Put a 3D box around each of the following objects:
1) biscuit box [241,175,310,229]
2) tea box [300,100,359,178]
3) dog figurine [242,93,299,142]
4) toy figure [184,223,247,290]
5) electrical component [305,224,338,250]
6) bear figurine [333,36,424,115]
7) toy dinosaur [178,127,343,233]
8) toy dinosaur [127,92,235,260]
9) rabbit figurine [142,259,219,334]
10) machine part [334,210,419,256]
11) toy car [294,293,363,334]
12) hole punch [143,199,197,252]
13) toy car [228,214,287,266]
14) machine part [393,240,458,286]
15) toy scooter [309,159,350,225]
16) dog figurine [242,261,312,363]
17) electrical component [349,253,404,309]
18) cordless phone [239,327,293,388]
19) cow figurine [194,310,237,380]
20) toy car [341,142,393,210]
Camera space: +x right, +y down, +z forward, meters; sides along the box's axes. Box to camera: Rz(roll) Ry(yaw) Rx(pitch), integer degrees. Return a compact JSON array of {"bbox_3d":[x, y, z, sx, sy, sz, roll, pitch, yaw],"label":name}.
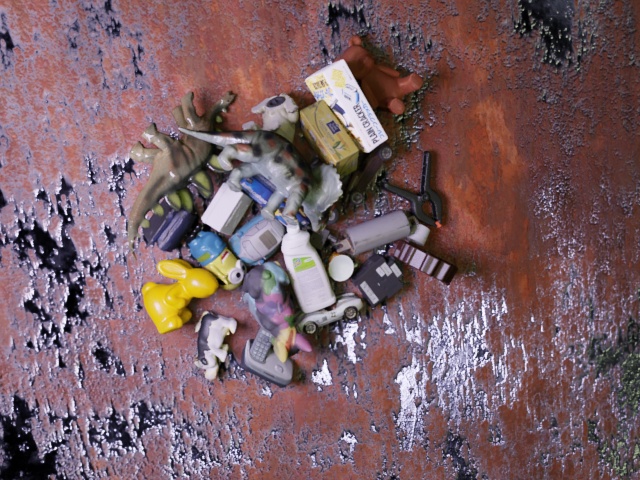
[{"bbox_3d":[-0.109,-0.107,1.307,0.202,0.059,0.063,38,45,-20],"label":"biscuit box"},{"bbox_3d":[0.022,-0.242,1.306,0.068,0.098,0.170,-30,73,-11],"label":"tea box"},{"bbox_3d":[-0.090,-0.243,1.328,0.172,0.121,0.190,-54,142,-27],"label":"dog figurine"},{"bbox_3d":[-0.255,0.044,1.316,0.180,0.089,0.082,46,67,-16],"label":"toy figure"},{"bbox_3d":[-0.003,-0.004,1.402,0.094,0.021,0.063,25,92,5],"label":"electrical component"},{"bbox_3d":[0.139,-0.413,1.339,0.195,0.132,0.120,41,82,-25],"label":"bear figurine"},{"bbox_3d":[-0.100,-0.164,1.198,0.404,0.131,0.192,45,63,-18],"label":"toy dinosaur"},{"bbox_3d":[-0.311,-0.169,1.189,0.198,0.105,0.471,40,60,-12],"label":"toy dinosaur"},{"bbox_3d":[-0.328,0.119,1.290,0.173,0.122,0.162,-28,84,10],"label":"rabbit figurine"},{"bbox_3d":[0.151,-0.020,1.434,0.243,0.079,0.079,-20,105,-13],"label":"machine part"},{"bbox_3d":[0.016,0.194,1.430,0.202,0.074,0.056,-18,107,-14],"label":"toy car"},{"bbox_3d":[-0.347,-0.029,1.263,0.092,0.116,0.142,39,87,-27],"label":"hole punch"},{"bbox_3d":[-0.141,-0.002,1.334,0.162,0.103,0.109,-37,109,-6],"label":"toy car"},{"bbox_3d":[0.280,0.059,1.437,0.179,0.179,0.056,26,95,-19],"label":"machine part"},{"bbox_3d":[-0.003,-0.132,1.371,0.135,0.075,0.183,10,100,-16],"label":"toy scooter"},{"bbox_3d":[-0.099,0.184,1.311,0.108,0.219,0.191,-19,148,-22],"label":"dog figurine"},{"bbox_3d":[0.162,0.105,1.469,0.134,0.058,0.114,-38,110,-8],"label":"electrical component"},{"bbox_3d":[-0.118,0.277,1.408,0.146,0.089,0.184,31,70,-19],"label":"cordless phone"},{"bbox_3d":[-0.278,0.266,1.355,0.098,0.068,0.167,20,90,-13],"label":"cow figurine"},{"bbox_3d":[0.115,-0.169,1.393,0.053,0.089,0.202,35,89,-20],"label":"toy car"}]
